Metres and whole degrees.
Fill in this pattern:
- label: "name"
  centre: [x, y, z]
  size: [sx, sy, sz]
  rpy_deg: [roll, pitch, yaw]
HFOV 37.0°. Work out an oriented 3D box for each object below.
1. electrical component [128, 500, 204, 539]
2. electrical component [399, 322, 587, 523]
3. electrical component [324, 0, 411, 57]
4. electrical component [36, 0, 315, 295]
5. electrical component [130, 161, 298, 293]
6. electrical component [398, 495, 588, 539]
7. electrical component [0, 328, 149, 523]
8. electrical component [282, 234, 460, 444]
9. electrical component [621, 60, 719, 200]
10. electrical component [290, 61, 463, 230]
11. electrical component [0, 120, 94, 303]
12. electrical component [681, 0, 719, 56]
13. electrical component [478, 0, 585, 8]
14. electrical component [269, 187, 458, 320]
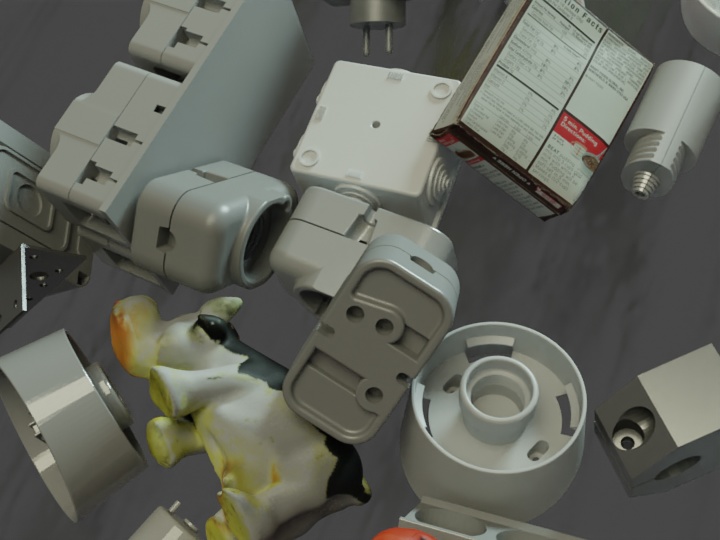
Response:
- label: "electrical component"
  centre: [-0.113, 0.161, 0.567]
  size: [0.040, 0.040, 0.078]
  rpy_deg: [36, 75, 25]
- label: "electrical component"
  centre: [0.070, 0.080, 0.570]
  size: [0.099, 0.064, 0.099]
  rpy_deg: [-1, 53, 1]
- label: "electrical component"
  centre: [0.012, -0.180, 0.705]
  size: [0.077, 0.043, 0.079]
  rpy_deg: [3, 95, 39]
- label: "electrical component"
  centre: [-0.109, -0.095, 0.657]
  size: [0.060, 0.105, 0.186]
  rpy_deg: [22, 70, 21]
- label: "electrical component"
  centre: [-0.079, -0.025, 0.622]
  size: [0.059, 0.095, 0.053]
  rpy_deg: [21, 112, 20]
- label: "electrical component"
  centre: [0.077, 0.158, 0.511]
  size: [0.121, 0.079, 0.063]
  rpy_deg: [12, 96, 17]
- label: "electrical component"
  centre: [-0.161, 0.083, 0.586]
  size: [0.064, 0.099, 0.099]
  rpy_deg: [-32, 62, -11]
- label: "electrical component"
  centre: [0.007, 0.033, 0.548]
  size: [0.054, 0.059, 0.095]
  rpy_deg: [33, 109, -2]
- label: "electrical component"
  centre: [0.177, -0.076, 0.622]
  size: [0.043, 0.043, 0.081]
  rpy_deg: [21, 70, 21]
- label: "electrical component"
  centre: [0.014, -0.076, 0.655]
  size: [0.100, 0.048, 0.099]
  rpy_deg: [13, 66, 19]
- label: "electrical component"
  centre: [-0.217, -0.035, 0.643]
  size: [0.057, 0.113, 0.078]
  rpy_deg: [-14, 60, 26]
- label: "electrical component"
  centre: [0.241, -0.177, 0.648]
  size: [0.099, 0.064, 0.099]
  rpy_deg: [-5, 63, 10]
- label: "electrical component"
  centre: [0.090, -0.197, 0.696]
  size: [0.074, 0.052, 0.138]
  rpy_deg: [-16, 62, 3]
- label: "electrical component"
  centre: [0.000, 0.000, 0.616]
  size: [0.095, 0.053, 0.059]
  rpy_deg: [21, 70, 21]
